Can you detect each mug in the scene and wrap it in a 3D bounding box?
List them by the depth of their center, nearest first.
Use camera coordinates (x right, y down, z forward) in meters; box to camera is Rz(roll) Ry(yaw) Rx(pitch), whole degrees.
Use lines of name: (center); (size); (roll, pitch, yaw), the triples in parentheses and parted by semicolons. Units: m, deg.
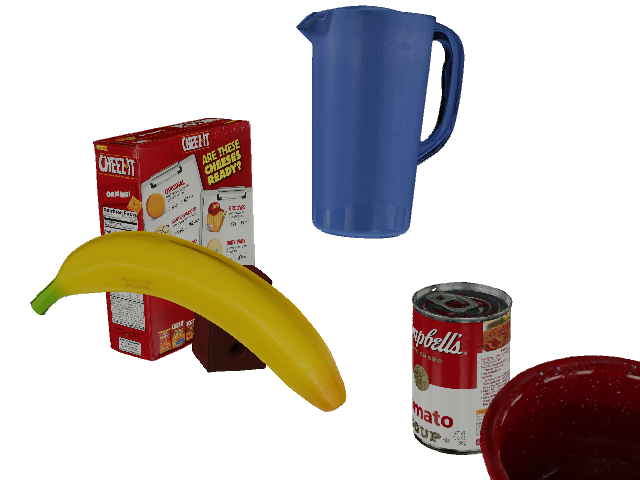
mug: (0.113, 0.103, 0.382); (0.117, 0.081, 0.093); (5, 37, 8)

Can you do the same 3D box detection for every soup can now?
soup can: (0.097, 0.088, 0.740); (0.068, 0.102, 0.068); (-1, 18, 0)

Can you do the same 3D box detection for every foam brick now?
foam brick: (-0.074, 0.063, 0.883); (0.052, 0.078, 0.051); (-1, 13, -21)

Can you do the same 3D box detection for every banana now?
banana: (-0.071, 0.037, 0.626); (0.198, 0.070, 0.037); (18, 19, 10)

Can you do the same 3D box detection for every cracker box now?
cracker box: (-0.142, -0.007, 1.076); (0.072, 0.214, 0.163); (9, 18, 35)

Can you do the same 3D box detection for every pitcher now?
pitcher: (0.061, -0.129, 1.155); (0.149, 0.243, 0.144); (7, 10, 25)
